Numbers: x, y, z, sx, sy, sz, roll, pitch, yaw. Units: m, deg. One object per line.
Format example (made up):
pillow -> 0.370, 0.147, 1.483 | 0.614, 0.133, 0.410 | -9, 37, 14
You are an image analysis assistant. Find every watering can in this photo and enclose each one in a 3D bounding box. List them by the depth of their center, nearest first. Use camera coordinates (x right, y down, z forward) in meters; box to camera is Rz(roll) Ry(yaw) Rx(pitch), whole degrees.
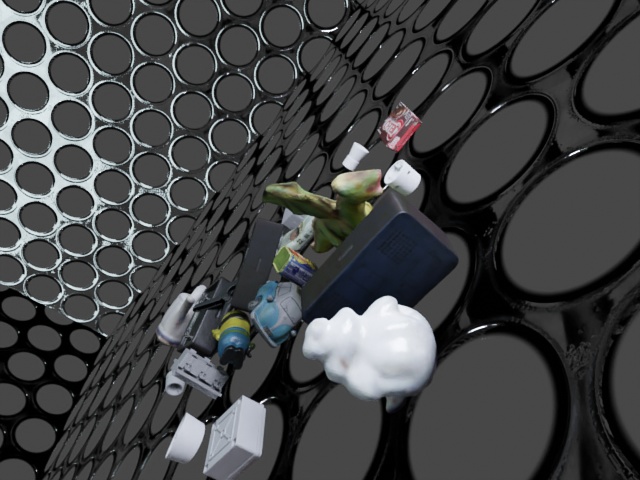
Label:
watering can -> -0.452, 0.248, 1.684 | 0.225, 0.104, 0.347 | -57, 4, -5

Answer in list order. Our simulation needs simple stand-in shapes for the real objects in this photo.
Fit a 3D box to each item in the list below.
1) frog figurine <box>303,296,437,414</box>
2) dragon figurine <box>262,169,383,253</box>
frog figurine -> 0.065, 0.131, 0.655 | 0.121, 0.158, 0.140 | -19, 41, 58
dragon figurine -> 0.003, -0.049, 0.976 | 0.406, 0.241, 0.124 | -18, 47, 57
